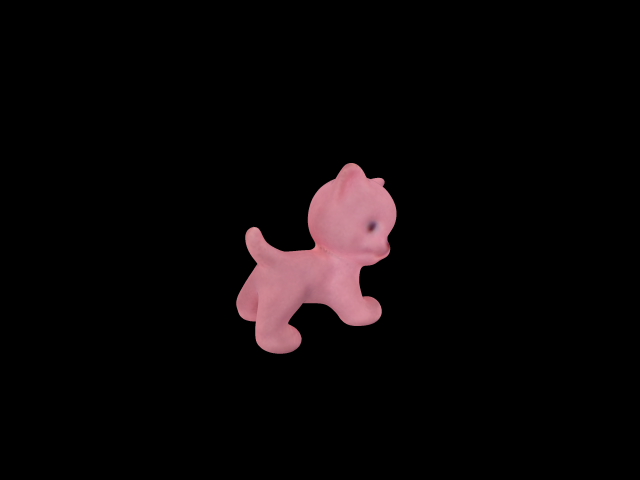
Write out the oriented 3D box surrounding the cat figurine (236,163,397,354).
[{"bbox_3d":[0.004,0.001,0.400,0.128,0.118,0.067,-15,30,-28],"label":"cat figurine"}]
